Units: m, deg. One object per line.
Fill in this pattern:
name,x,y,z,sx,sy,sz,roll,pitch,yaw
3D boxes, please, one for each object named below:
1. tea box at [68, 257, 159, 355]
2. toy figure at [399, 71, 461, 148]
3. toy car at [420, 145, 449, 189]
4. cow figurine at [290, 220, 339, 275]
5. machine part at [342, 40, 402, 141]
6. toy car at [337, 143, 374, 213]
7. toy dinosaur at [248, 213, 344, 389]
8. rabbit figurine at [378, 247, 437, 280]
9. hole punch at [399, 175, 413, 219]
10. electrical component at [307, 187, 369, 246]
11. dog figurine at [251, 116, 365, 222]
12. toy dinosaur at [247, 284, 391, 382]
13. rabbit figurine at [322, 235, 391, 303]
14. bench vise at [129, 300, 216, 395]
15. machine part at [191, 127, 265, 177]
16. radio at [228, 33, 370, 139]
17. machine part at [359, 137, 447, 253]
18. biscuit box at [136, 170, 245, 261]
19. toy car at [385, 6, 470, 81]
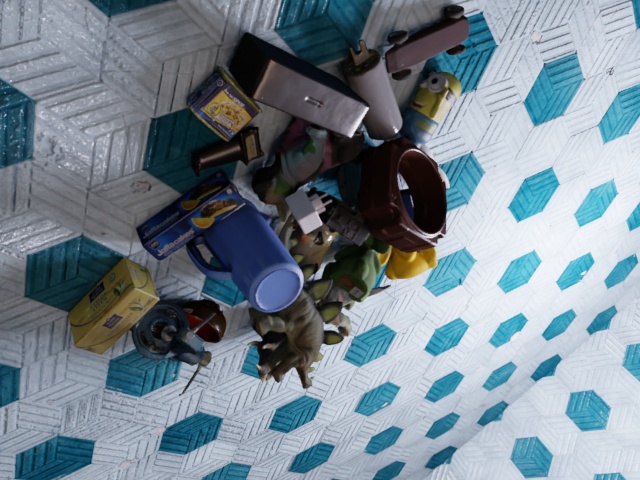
tea box,-0.404,0.129,1.047,0.169,0.098,0.068,-45,138,7
toy figure,0.223,-0.267,1.127,0.089,0.082,0.180,-1,122,-57
toy car,0.239,-0.161,1.248,0.073,0.056,0.201,-43,138,7
cow figurine,-0.002,-0.004,1.208,0.127,0.086,0.194,9,119,-32
machine part,0.103,-0.277,1.038,0.079,0.079,0.243,-34,139,-3
toy car,0.086,-0.120,1.140,0.103,0.161,0.109,-19,180,39
toy dinosaur,-0.054,0.156,1.181,0.199,0.105,0.470,-21,123,-15
rabbit figurine,0.194,0.007,1.350,0.162,0.122,0.173,-21,122,-4
hole punch,0.157,-0.083,1.243,0.116,0.092,0.142,-29,142,-3
electrical component,0.041,-0.044,1.092,0.134,0.115,0.058,31,94,-38
dog figurine,-0.030,-0.141,1.054,0.191,0.109,0.219,0,131,-38
toy dinosaur,-0.014,0.180,1.349,0.405,0.131,0.192,-39,139,-7
rabbit figurine,0.096,0.029,1.234,0.170,0.121,0.159,-60,175,-33
bench vise,-0.295,0.207,1.103,0.223,0.241,0.129,50,59,-19
machine part,-0.171,-0.159,0.991,0.139,0.039,0.084,-26,145,-15
radio,-0.036,-0.261,0.918,0.229,0.131,0.073,14,119,-41
machine part,0.174,-0.089,1.085,0.087,0.201,0.201,-17,149,41
biscuit box,-0.247,-0.046,1.021,0.203,0.063,0.059,-36,137,-2
toy car,0.203,-0.378,1.033,0.202,0.053,0.089,-29,133,-15
